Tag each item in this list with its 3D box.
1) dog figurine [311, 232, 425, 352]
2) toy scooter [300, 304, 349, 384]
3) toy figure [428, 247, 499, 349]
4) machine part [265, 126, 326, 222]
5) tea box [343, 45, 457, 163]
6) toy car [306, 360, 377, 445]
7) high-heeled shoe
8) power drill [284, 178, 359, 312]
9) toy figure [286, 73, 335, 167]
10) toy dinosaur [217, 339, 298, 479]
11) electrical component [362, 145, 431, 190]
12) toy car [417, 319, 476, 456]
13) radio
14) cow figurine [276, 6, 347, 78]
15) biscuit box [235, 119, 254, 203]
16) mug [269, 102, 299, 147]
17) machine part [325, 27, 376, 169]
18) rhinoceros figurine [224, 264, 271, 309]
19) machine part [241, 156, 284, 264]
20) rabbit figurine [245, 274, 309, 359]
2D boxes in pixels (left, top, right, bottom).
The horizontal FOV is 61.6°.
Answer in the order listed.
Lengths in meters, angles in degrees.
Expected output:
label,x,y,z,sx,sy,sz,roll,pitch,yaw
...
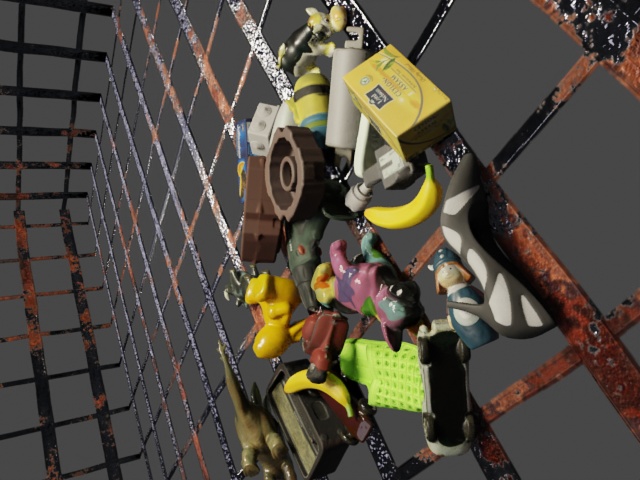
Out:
label,x,y,z,sx,sy,sz,roll,pitch,yaw
dog figurine,0.089,0.105,0.915,0.219,0.108,0.191,58,137,32
toy scooter,0.010,0.178,1.037,0.184,0.075,0.135,-99,27,-71
toy figure,0.205,0.078,0.774,0.057,0.064,0.154,92,157,-68
machine part,-0.047,-0.122,0.999,0.179,0.056,0.179,176,90,-65
tea box,0.120,-0.211,0.823,0.170,0.098,0.068,56,-179,35
toy car,0.043,0.311,1.055,0.202,0.053,0.089,39,105,47
high-heeled shoe,0.241,0.002,0.709,0.145,0.086,0.248,2,85,34
power drill,-0.002,-0.003,1.059,0.207,0.086,0.232,116,146,-46
toy figure,-0.002,-0.235,1.039,0.089,0.082,0.180,-30,64,43
toy dinosaur,-0.138,0.434,1.213,0.199,0.105,0.470,-124,17,-58
electrical component,0.124,-0.119,0.884,0.119,0.048,0.075,-37,63,53
toy car,0.187,0.218,0.798,0.056,0.074,0.201,4,-99,-86
radio,-0.030,0.377,1.154,0.230,0.073,0.131,56,137,36
cow figurine,-0.020,-0.386,1.033,0.167,0.098,0.068,-48,48,49
biscuit box,-0.165,-0.191,1.312,0.063,0.059,0.202,2,95,57
mug,-0.059,-0.234,1.121,0.110,0.081,0.107,-157,74,-73
machine part,0.055,-0.248,0.951,0.079,0.079,0.243,25,113,54
rhinoceros figurine,-0.185,0.121,1.377,0.190,0.073,0.112,3,106,55
machine part,-0.124,-0.064,1.171,0.201,0.087,0.201,105,167,-60
rabbit figurine,-0.090,0.171,1.150,0.122,0.162,0.173,-22,53,54
